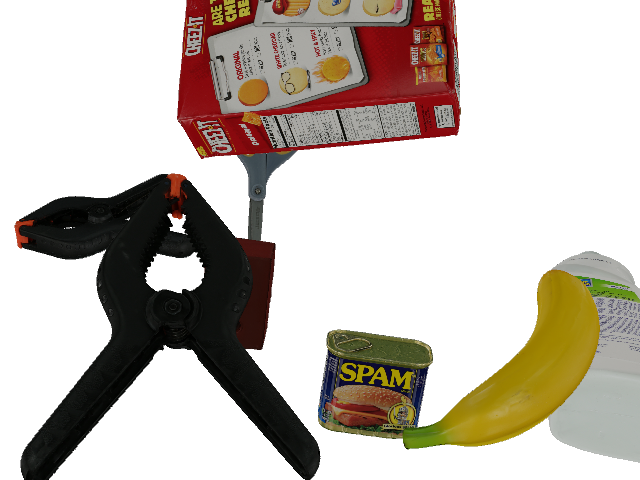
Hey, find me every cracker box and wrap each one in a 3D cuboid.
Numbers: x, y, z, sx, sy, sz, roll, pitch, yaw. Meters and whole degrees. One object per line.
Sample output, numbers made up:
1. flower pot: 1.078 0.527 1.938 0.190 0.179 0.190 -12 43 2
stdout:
1. cracker box: 0.002 -0.156 0.854 0.214 0.164 0.072 -5 -28 10

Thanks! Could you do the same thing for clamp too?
1. clamp: -0.210 -0.023 1.051 0.171 0.039 0.120 0 34 -9
2. clamp: -0.078 0.053 0.640 0.164 0.210 0.036 6 -33 -2

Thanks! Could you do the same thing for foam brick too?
1. foam brick: -0.066 0.041 0.857 0.053 0.078 0.051 6 14 1

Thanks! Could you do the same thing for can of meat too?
1. can of meat: 0.050 0.139 1.024 0.102 0.084 0.057 8 18 -1

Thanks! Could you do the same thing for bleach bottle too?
1. bleach bottle: 0.221 0.070 0.815 0.102 0.068 0.250 10 24 7

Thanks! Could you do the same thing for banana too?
1. banana: 0.124 0.065 0.621 0.070 0.037 0.197 14 32 32

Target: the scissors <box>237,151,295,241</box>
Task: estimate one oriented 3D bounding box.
1. scissors: -0.053 -0.064 1.194 0.096 0.202 0.016 -11 -8 -12
